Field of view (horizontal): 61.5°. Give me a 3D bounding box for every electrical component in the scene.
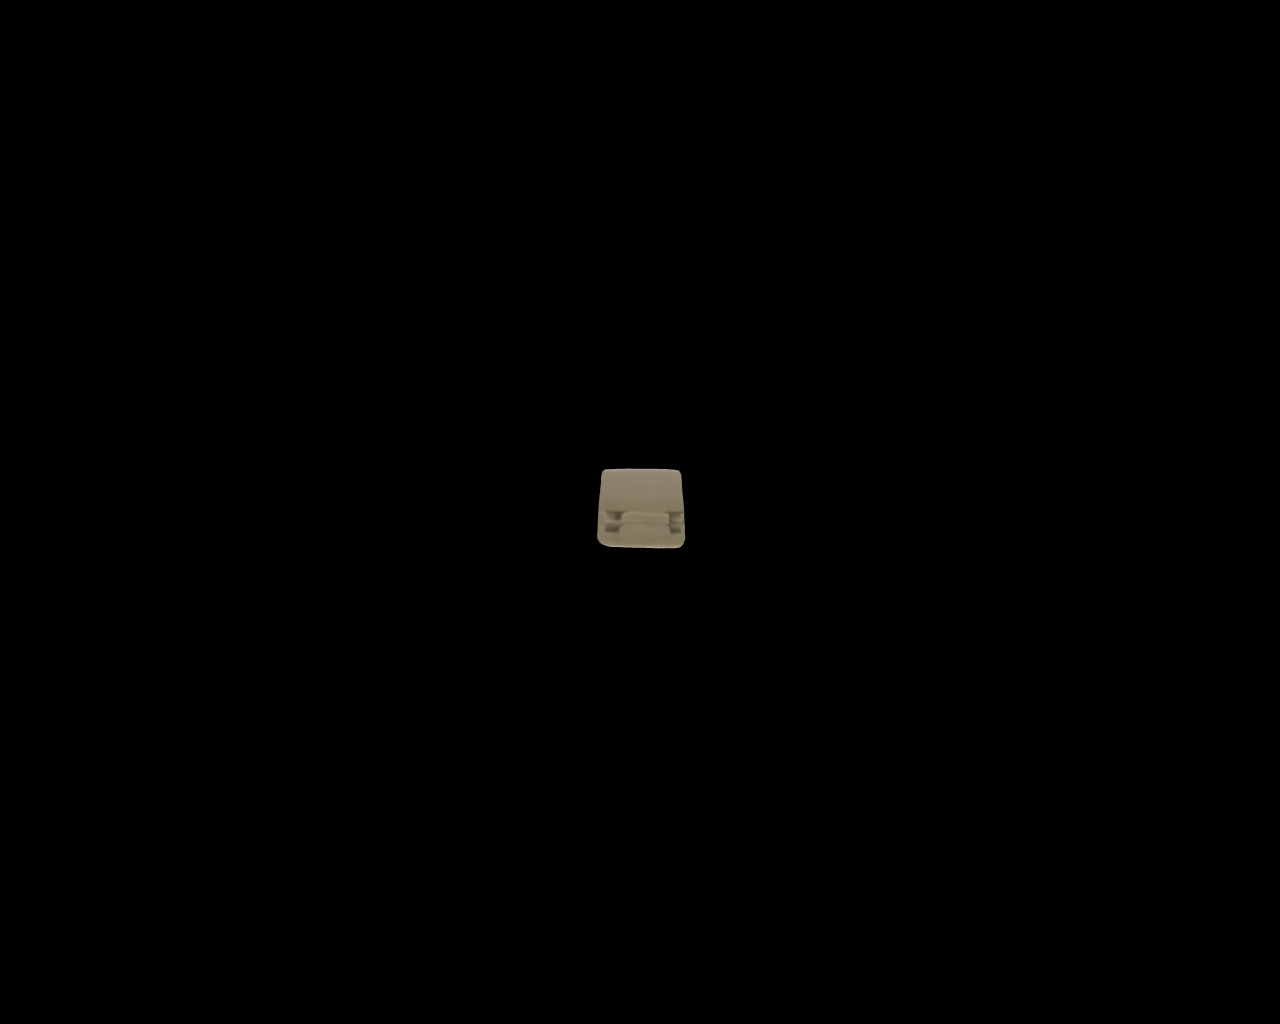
[{"bbox_3d":[0.001,-0.003,0.650,0.055,0.047,0.055,0,0,0],"label":"electrical component"}]
